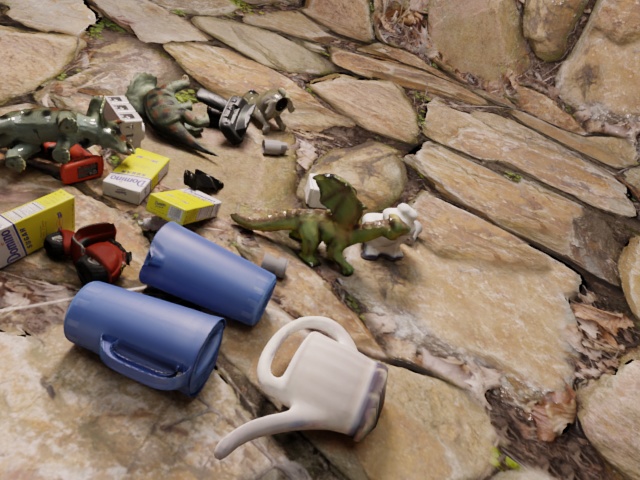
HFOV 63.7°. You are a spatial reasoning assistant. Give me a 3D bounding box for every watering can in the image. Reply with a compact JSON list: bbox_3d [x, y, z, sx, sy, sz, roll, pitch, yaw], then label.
[{"bbox_3d":[-0.010,0.257,0.849,0.225,0.102,0.355,24,35,8],"label":"watering can"}]

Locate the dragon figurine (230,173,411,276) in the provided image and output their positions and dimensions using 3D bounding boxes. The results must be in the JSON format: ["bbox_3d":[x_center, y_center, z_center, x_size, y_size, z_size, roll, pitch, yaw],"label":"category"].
[{"bbox_3d":[0.004,-0.059,1.174,0.410,0.237,0.125,18,40,-3],"label":"dragon figurine"}]

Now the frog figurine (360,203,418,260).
[{"bbox_3d":[0.170,-0.036,1.273,0.137,0.156,0.125,15,34,-3],"label":"frog figurine"}]
